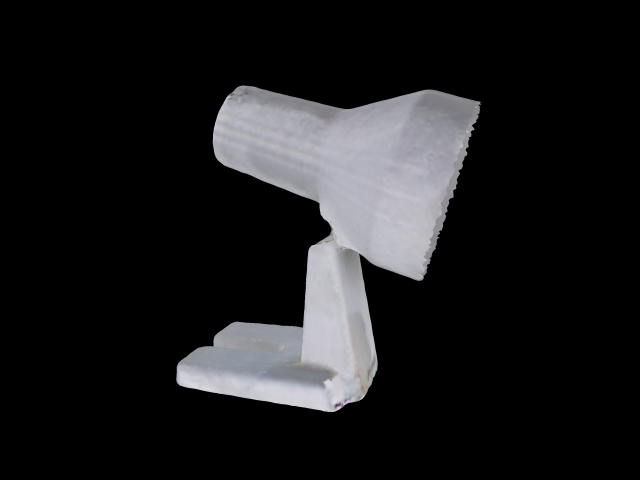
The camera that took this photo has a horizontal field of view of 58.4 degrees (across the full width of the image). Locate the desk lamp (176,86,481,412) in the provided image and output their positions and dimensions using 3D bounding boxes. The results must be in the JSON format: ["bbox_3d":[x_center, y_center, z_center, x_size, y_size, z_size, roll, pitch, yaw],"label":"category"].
[{"bbox_3d":[0.004,0.001,0.400,0.202,0.213,0.118,3,11,16],"label":"desk lamp"}]
